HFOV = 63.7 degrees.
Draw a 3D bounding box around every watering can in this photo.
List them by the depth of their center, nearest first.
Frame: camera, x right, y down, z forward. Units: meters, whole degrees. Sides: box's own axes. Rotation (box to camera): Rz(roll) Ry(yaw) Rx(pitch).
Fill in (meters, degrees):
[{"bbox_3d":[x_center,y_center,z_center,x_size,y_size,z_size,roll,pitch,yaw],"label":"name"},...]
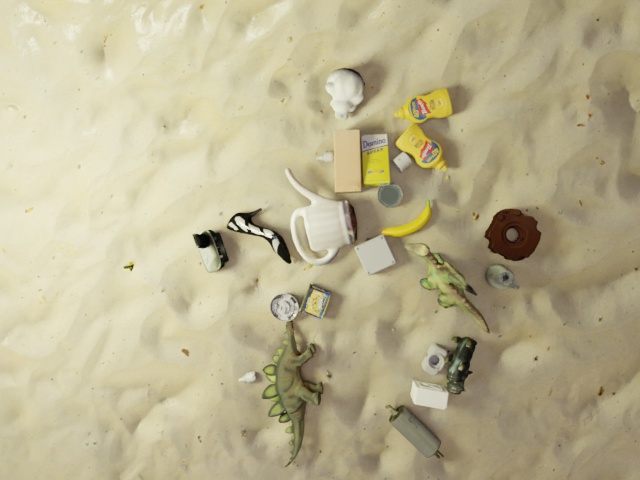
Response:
[{"bbox_3d":[0.005,-0.087,1.734,0.224,0.104,0.346,-11,97,3],"label":"watering can"}]

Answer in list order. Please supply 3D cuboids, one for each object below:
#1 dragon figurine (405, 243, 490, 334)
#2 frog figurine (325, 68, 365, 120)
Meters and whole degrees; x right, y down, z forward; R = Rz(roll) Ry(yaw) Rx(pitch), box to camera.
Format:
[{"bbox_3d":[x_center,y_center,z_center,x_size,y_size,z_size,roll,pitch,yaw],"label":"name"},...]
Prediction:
[{"bbox_3d":[0.428,0.152,1.642,0.412,0.241,0.122,44,88,6],"label":"dragon figurine"},{"bbox_3d":[0.079,-0.495,1.747,0.137,0.122,0.161,23,79,-15],"label":"frog figurine"}]
